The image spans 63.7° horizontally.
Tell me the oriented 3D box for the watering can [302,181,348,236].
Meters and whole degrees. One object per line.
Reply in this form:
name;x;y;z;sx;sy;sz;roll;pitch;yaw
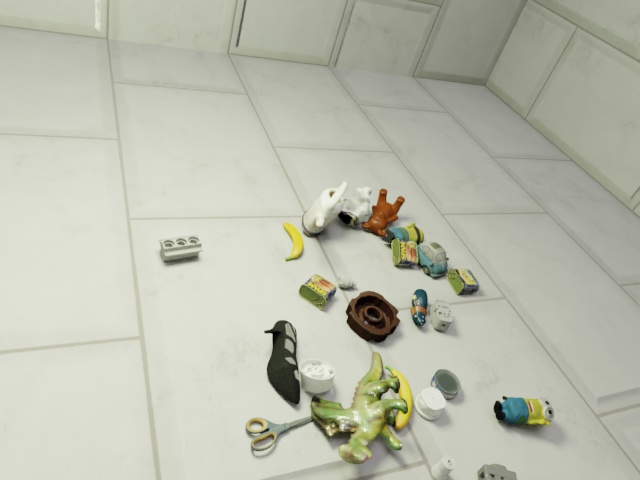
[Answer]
watering can;0.006;-0.096;1.902;0.220;0.104;0.355;-48;6;39

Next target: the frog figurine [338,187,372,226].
frog figurine;0.146;-0.141;2.066;0.138;0.120;0.162;12;54;47

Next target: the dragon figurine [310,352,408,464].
dragon figurine;0.095;0.439;1.387;0.243;0.120;0.418;4;24;-10
